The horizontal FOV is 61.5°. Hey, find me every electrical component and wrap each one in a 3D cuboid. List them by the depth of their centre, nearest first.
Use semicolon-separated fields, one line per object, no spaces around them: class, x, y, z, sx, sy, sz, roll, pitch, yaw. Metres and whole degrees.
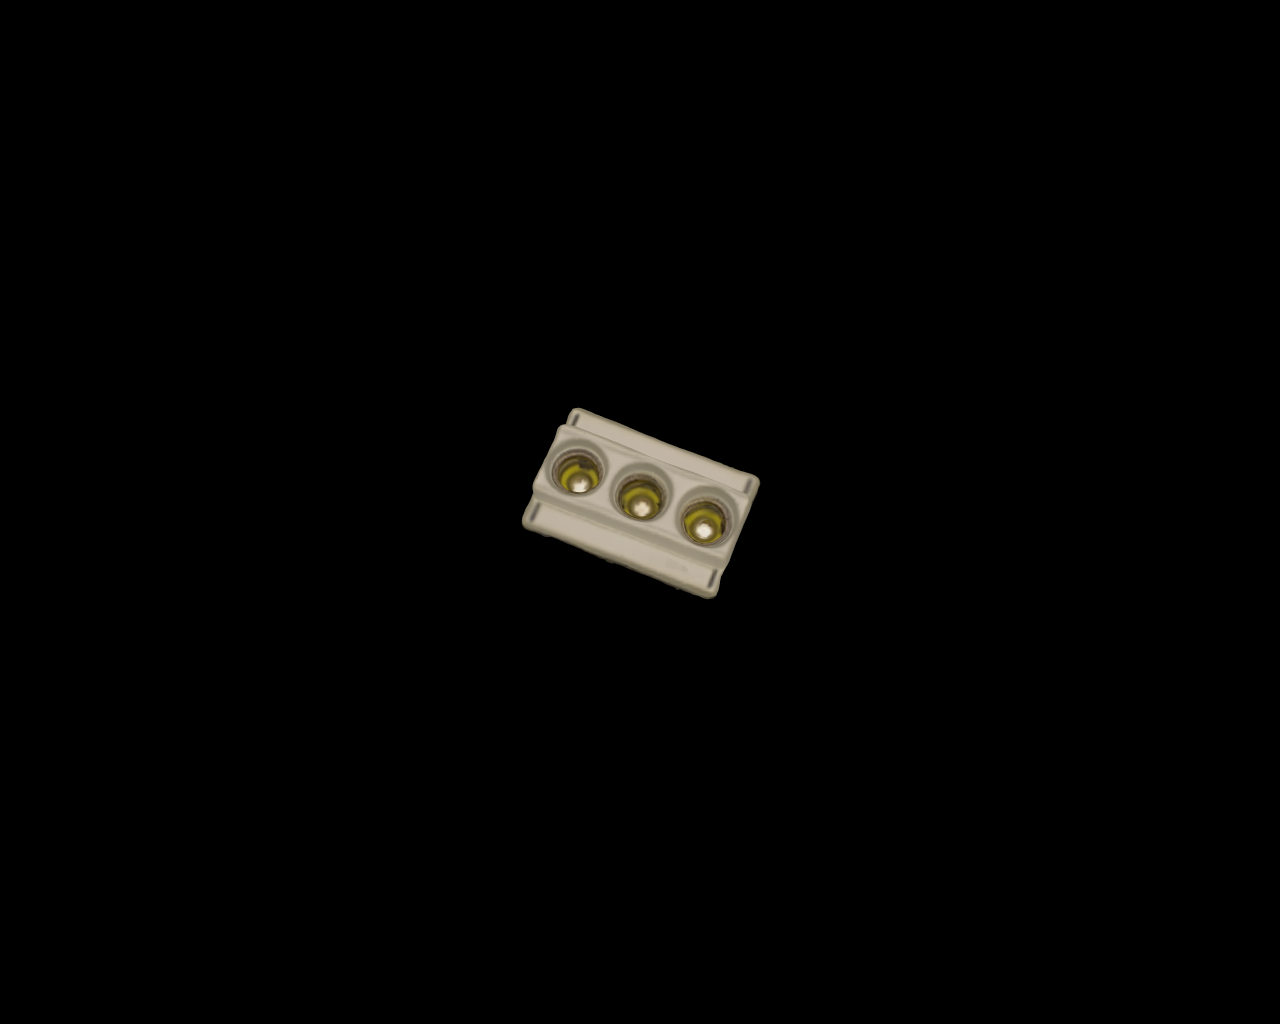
electrical component;0.001;-0.003;0.650;0.121;0.079;0.063;21;-18;7
